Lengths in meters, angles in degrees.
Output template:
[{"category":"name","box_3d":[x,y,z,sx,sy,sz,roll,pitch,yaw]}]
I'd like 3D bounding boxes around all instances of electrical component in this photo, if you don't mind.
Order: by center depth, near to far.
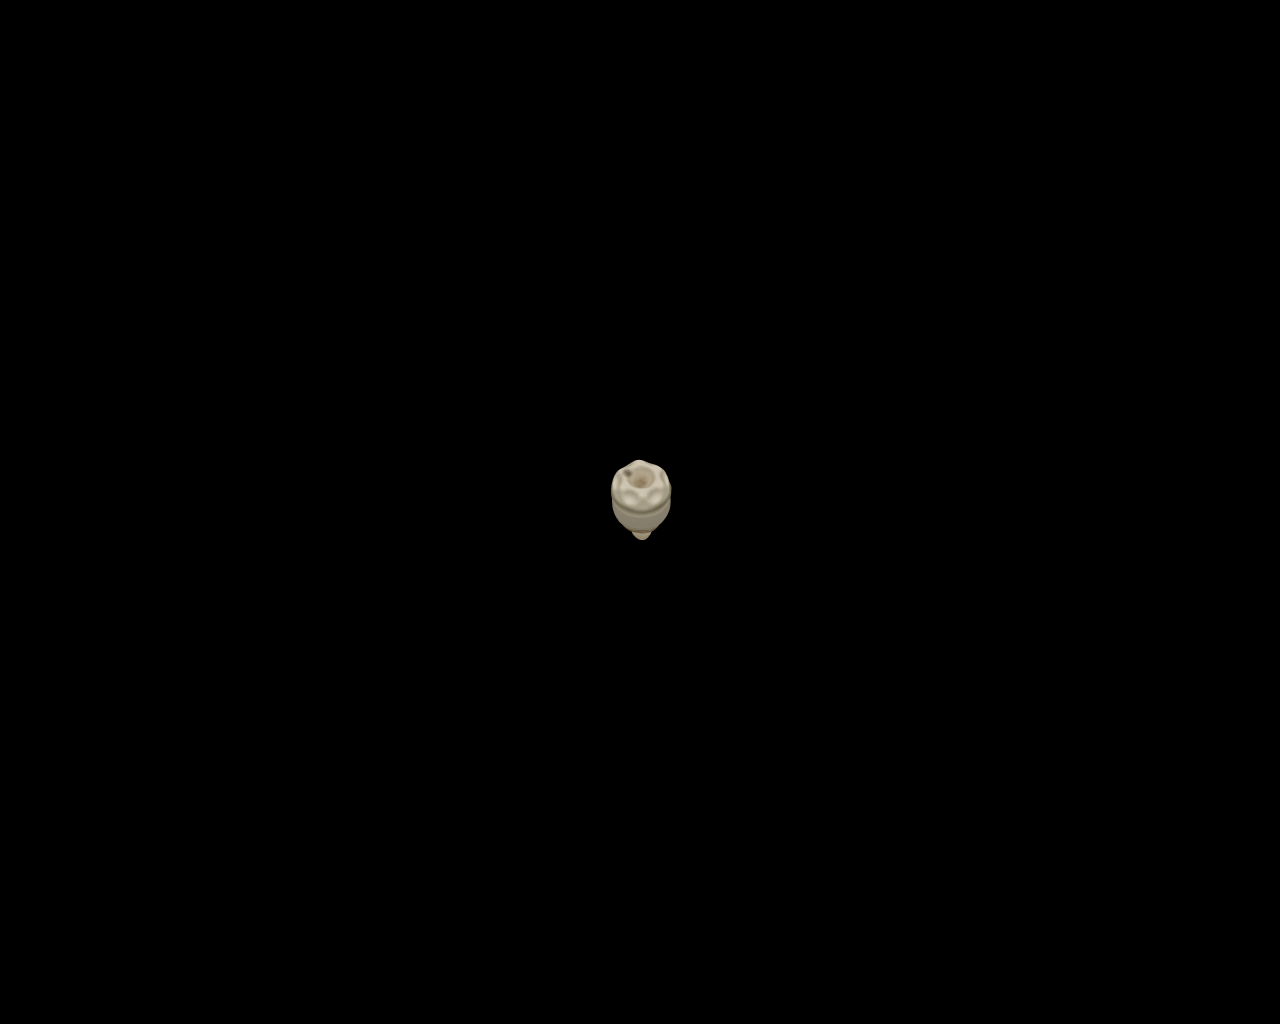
[{"category":"electrical component","box_3d":[0.001,-0.003,0.650,0.035,0.035,0.061,0,-36,0]}]
